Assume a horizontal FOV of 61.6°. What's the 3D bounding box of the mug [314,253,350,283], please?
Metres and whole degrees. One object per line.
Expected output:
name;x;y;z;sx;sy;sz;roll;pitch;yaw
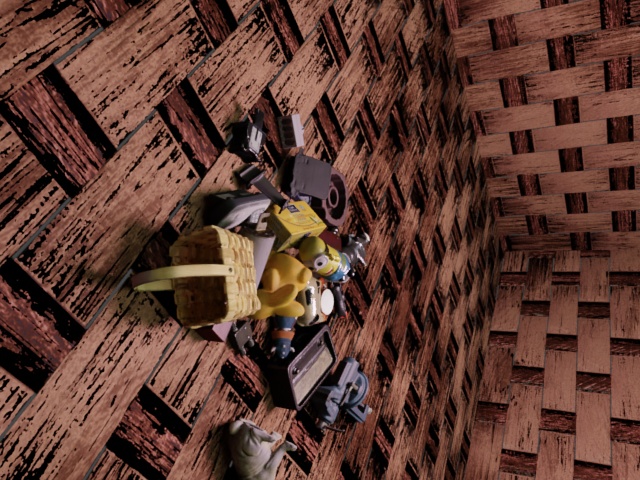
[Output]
mug;0.015;0.073;1.478;0.109;0.107;0.081;44;51;-45

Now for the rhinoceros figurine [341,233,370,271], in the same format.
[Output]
rhinoceros figurine;0.095;0.038;1.662;0.190;0.073;0.112;-32;105;-54

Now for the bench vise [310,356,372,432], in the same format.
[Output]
bench vise;0.078;0.468;1.551;0.240;0.129;0.224;50;46;-37

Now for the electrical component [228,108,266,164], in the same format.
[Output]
electrical component;-0.164;-0.245;1.245;0.074;0.048;0.119;27;65;-57

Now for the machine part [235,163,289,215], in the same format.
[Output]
machine part;-0.129;-0.121;1.254;0.139;0.039;0.084;44;32;1

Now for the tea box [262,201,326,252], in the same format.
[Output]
tea box;-0.071;-0.037;1.332;0.098;0.068;0.169;49;28;12

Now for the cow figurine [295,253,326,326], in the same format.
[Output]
cow figurine;-0.043;0.129;1.404;0.127;0.086;0.194;-7;95;-66

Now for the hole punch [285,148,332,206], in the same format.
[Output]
hole punch;-0.042;-0.159;1.433;0.115;0.092;0.142;18;73;-27

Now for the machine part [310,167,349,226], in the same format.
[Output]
machine part;0.025;-0.124;1.558;0.179;0.056;0.179;3;87;-61

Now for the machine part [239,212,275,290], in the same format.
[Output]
machine part;-0.156;0.051;1.144;0.079;0.079;0.243;-17;133;-59

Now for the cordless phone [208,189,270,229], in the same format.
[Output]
cordless phone;-0.183;-0.014;1.180;0.146;0.089;0.184;-21;121;-59

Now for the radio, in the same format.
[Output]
radio;-0.043;0.319;1.394;0.229;0.073;0.131;-41;123;-54

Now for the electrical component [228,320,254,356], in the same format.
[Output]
electrical component;-0.179;0.212;1.218;0.063;0.021;0.093;-47;127;-51

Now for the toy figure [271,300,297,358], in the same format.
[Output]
toy figure;-0.089;0.214;1.333;0.057;0.064;0.154;54;40;-74

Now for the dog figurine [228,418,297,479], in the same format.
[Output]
dog figurine;-0.163;0.502;1.170;0.172;0.121;0.190;32;75;-17

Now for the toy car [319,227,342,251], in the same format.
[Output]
toy car;-0.003;-0.005;1.504;0.202;0.053;0.089;19;61;-54

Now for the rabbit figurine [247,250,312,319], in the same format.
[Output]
rabbit figurine;-0.104;0.125;1.251;0.173;0.163;0.121;-41;135;-31

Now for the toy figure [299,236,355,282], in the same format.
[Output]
toy figure;0.014;0.052;1.350;0.082;0.089;0.180;-48;142;12
